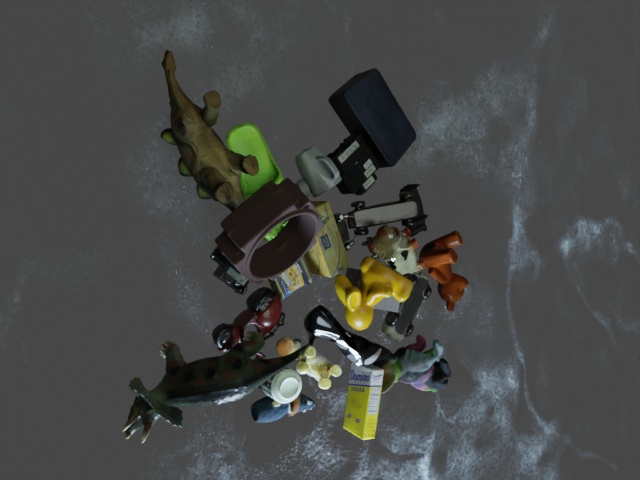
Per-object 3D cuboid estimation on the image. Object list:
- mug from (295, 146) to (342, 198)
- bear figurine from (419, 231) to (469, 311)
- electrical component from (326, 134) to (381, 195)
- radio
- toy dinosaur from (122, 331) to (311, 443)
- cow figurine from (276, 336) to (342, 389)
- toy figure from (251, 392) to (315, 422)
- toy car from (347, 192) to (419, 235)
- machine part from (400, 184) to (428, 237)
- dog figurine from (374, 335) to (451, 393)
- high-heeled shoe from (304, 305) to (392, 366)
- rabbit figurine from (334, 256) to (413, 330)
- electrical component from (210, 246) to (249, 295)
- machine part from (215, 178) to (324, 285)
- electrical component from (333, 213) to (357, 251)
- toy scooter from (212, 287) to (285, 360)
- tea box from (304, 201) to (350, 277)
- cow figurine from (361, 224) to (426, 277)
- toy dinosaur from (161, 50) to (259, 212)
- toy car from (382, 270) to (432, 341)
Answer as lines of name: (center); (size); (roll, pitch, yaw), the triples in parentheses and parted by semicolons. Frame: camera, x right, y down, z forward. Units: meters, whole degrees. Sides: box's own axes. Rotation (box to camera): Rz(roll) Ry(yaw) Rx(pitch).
mug: (-0.006, -0.166, 1.259); (0.081, 0.109, 0.107); (-40, 99, -24)
bear figurine: (0.362, 0.092, 1.486); (0.195, 0.132, 0.120); (54, 41, -16)
electrical component: (0.083, -0.178, 1.337); (0.115, 0.058, 0.134); (-43, 114, -19)
radio: (0.138, -0.305, 1.354); (0.131, 0.073, 0.229); (-48, 117, -21)
toy dinosaur: (-0.212, 0.280, 1.075); (0.405, 0.192, 0.131); (-14, 115, -1)
cow figurine: (-0.036, 0.280, 1.283); (0.167, 0.098, 0.068); (37, 83, -10)
toy figure: (-0.084, 0.390, 1.268); (0.154, 0.064, 0.057); (-4, 80, -31)
toy car: (0.162, -0.068, 1.386); (0.202, 0.053, 0.089); (-12, 104, -14)
machine part: (0.254, -0.082, 1.457); (0.084, 0.039, 0.138); (-19, 103, -33)
dog figurine: (0.229, 0.357, 1.438); (0.219, 0.109, 0.191); (-26, 109, -23)
high-heeled shoe: (0.076, 0.225, 1.314); (0.249, 0.086, 0.145); (8, 123, -16)
rabbit figurine: (0.114, 0.134, 1.272); (0.162, 0.122, 0.173); (23, 101, -37)
electrical component: (-0.198, 0.060, 1.185); (0.119, 0.048, 0.075); (39, 73, -27)
machine part: (-0.097, -0.012, 1.096); (0.201, 0.087, 0.201); (-41, 152, -5)
electrical component: (0.048, -0.022, 1.332); (0.078, 0.045, 0.102); (-13, 100, -32)
toy scooter: (-0.143, 0.203, 1.213); (0.184, 0.075, 0.135); (-42, 113, -19)
tea box: (-0.003, -0.004, 1.271); (0.068, 0.098, 0.169); (-30, 107, -28)
cow figurine: (0.187, 0.028, 1.376); (0.127, 0.086, 0.194); (-31, 139, 1)
toy dinosaur: (-0.210, -0.143, 1.074); (0.105, 0.199, 0.470); (-33, 117, -24)
toy car: (0.237, 0.177, 1.457); (0.073, 0.056, 0.201); (36, 74, -22)
